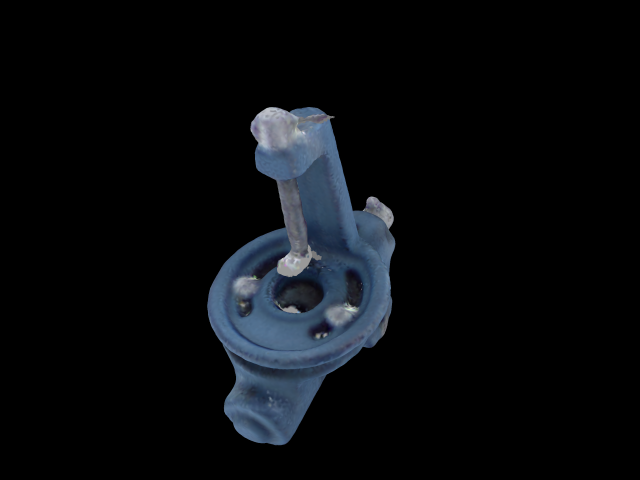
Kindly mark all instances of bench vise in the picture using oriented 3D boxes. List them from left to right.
[{"bbox_3d":[-0.008,0.000,0.402,0.121,0.220,0.207,5,29,9],"label":"bench vise"}]
